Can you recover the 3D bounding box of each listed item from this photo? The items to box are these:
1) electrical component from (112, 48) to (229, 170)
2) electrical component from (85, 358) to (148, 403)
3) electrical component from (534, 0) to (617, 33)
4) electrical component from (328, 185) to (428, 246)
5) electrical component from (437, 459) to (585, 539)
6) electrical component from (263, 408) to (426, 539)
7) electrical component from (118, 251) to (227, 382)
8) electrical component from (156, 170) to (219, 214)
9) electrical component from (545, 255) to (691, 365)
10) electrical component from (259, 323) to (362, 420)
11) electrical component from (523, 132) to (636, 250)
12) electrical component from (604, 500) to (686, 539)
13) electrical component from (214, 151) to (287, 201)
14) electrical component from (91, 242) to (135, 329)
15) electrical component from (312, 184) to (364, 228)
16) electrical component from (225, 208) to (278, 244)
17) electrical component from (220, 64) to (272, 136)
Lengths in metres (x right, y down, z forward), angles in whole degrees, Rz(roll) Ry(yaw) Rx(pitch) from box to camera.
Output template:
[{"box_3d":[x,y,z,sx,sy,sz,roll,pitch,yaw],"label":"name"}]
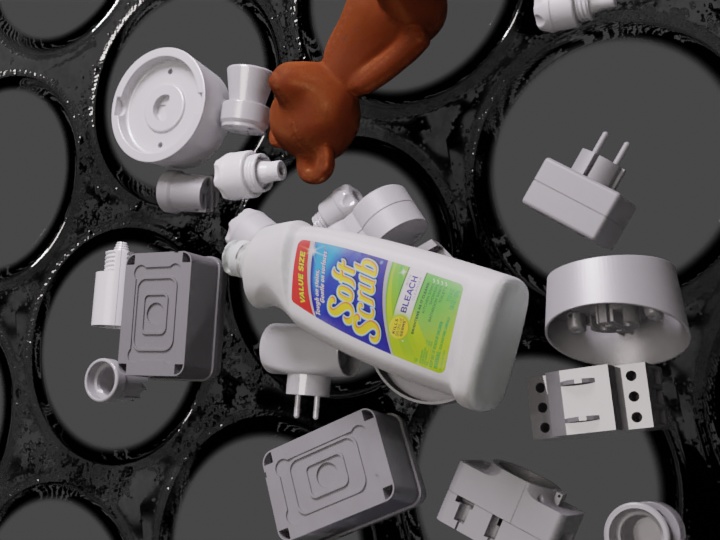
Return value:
[{"box_3d":[-0.170,-0.146,1.003,0.108,0.060,0.108,-6,78,28],"label":"electrical component"},{"box_3d":[-0.225,0.103,0.997,0.040,0.046,0.040,-6,78,28],"label":"electrical component"},{"box_3d":[0.169,-0.206,0.840,0.061,0.035,0.035,-3,79,27],"label":"electrical component"},{"box_3d":[0.000,0.000,0.886,0.138,0.052,0.073,-39,65,18],"label":"electrical component"},{"box_3d":[0.113,0.177,0.793,0.089,0.050,0.055,24,93,30],"label":"electrical component"},{"box_3d":[-0.012,0.166,0.857,0.113,0.057,0.078,-27,63,23],"label":"electrical component"},{"box_3d":[-0.167,0.042,0.970,0.078,0.057,0.113,-2,80,29],"label":"electrical component"},{"box_3d":[-0.159,-0.071,0.996,0.046,0.040,0.040,6,84,24],"label":"electrical component"},{"box_3d":[0.180,0.028,0.758,0.099,0.099,0.064,-10,70,27],"label":"electrical component"},{"box_3d":[-0.042,0.085,0.899,0.077,0.044,0.079,0,81,29],"label":"electrical component"},{"box_3d":[0.174,-0.066,0.804,0.066,0.047,0.076,32,97,30],"label":"electrical component"},{"box_3d":[0.198,0.182,0.742,0.045,0.055,0.045,-6,78,28],"label":"electrical component"},{"box_3d":[-0.096,-0.086,0.961,0.062,0.043,0.043,-5,79,27],"label":"electrical component"},{"box_3d":[-0.228,0.014,1.017,0.043,0.043,0.081,-2,80,29],"label":"electrical component"},{"box_3d":[-0.024,-0.043,0.918,0.061,0.035,0.035,-40,65,21],"label":"electrical component"},{"box_3d":[-0.085,-0.023,0.943,0.062,0.043,0.043,38,100,28],"label":"electrical component"},{"box_3d":[-0.102,-0.154,0.976,0.045,0.045,0.055,4,84,30],"label":"electrical component"}]
